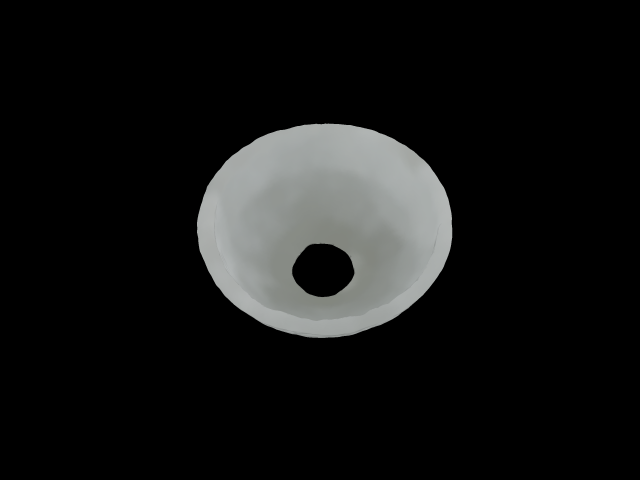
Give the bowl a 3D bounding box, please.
[{"bbox_3d":[0.004,0.001,0.400,0.167,0.075,0.167,0,56,0],"label":"bowl"}]
